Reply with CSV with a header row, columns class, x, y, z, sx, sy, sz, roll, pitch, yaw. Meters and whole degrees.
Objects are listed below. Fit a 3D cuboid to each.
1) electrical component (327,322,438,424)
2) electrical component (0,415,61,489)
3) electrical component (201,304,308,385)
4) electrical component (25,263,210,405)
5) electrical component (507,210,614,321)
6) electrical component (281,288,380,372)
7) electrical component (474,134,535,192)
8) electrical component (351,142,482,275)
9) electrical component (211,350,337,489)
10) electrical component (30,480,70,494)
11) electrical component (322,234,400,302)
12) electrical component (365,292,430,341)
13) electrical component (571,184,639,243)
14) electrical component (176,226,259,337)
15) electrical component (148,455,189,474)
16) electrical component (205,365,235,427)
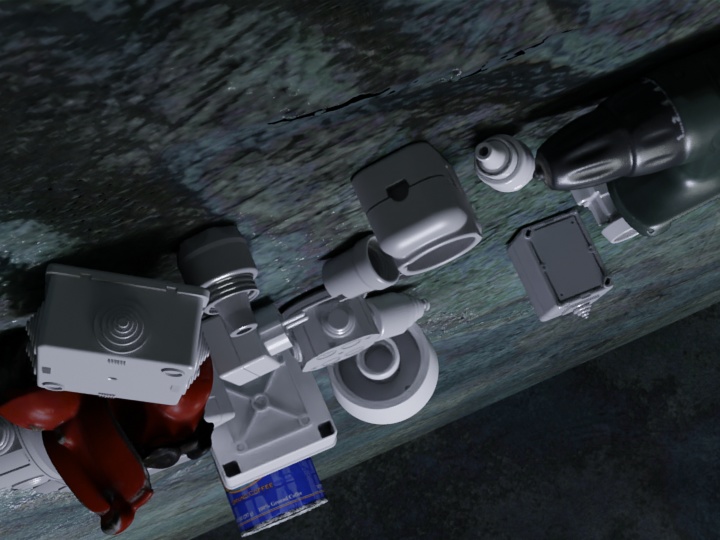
class,x,y,z,sx,sy,sz,roll,pitch,yaw
electrical component,0.019,0.088,1.027,0.108,0.108,0.060,-24,160,-1
electrical component,-0.229,0.109,0.734,0.051,0.080,0.080,-21,167,8
electrical component,-0.077,0.051,0.839,0.077,0.047,0.065,-25,167,1
electrical component,-0.138,0.040,0.612,0.100,0.048,0.099,10,157,-13
electrical component,0.186,0.004,0.999,0.062,0.096,0.061,-20,166,-15
electrical component,-0.026,0.047,0.901,0.080,0.051,0.080,-23,167,-6
electrical component,0.088,-0.070,0.684,0.035,0.035,0.061,-29,164,20
electrical component,0.039,-0.035,0.679,0.054,0.059,0.095,-27,166,12
electrical component,-0.089,0.124,0.966,0.109,0.108,0.056,-21,164,-11
electrical component,-0.223,0.128,0.816,0.080,0.080,0.051,-9,165,-48
electrical component,0.000,0.000,0.793,0.046,0.040,0.040,-26,168,34
electrical component,0.032,0.040,0.995,0.078,0.040,0.040,-14,163,-37
electrical component,0.221,-0.056,0.917,0.066,0.055,0.048,-22,166,-9
electrical component,-0.080,0.008,0.635,0.043,0.062,0.043,-23,167,-6
electrical component,-0.197,0.171,1.091,0.066,0.047,0.076,-17,165,-27
electrical component,-0.162,0.117,0.912,0.096,0.061,0.061,-30,165,24
